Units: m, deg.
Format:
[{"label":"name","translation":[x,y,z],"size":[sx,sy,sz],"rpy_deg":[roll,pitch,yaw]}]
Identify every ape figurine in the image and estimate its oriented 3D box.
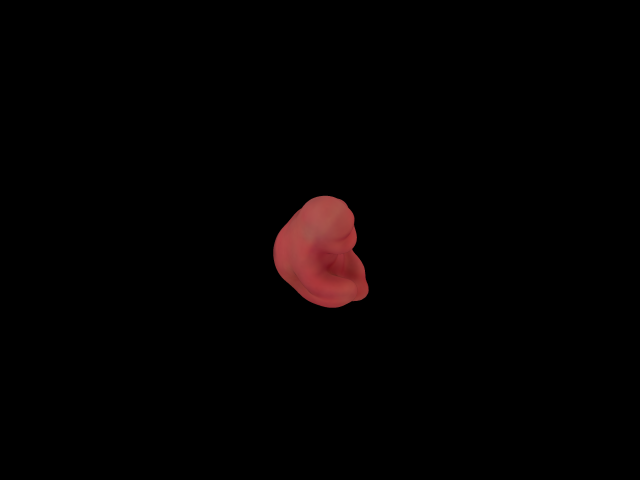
[{"label":"ape figurine","translation":[0.004,0.001,0.400],"size":[0.076,0.092,0.078],"rpy_deg":[17,68,7]}]
